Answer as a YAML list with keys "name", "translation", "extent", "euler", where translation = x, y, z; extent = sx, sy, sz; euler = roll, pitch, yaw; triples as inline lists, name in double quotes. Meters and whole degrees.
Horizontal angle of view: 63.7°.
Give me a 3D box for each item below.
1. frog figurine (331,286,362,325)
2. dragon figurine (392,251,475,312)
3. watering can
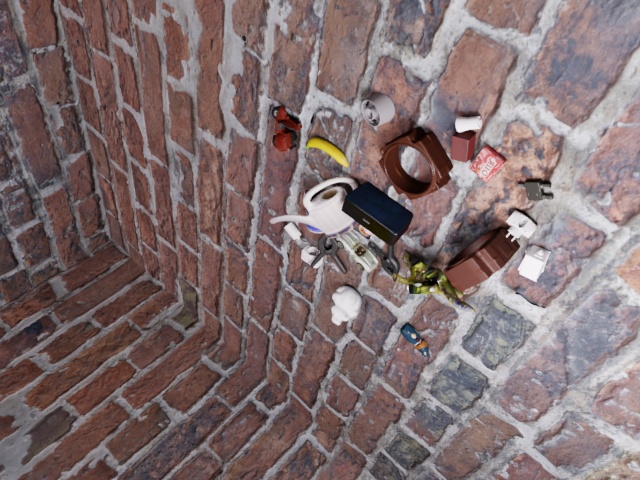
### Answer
- name: "frog figurine"
  translation: [0.102, 0.278, 2.206]
  extent: [0.162, 0.137, 0.120]
  euler: [-40, -1, -37]
- name: "dragon figurine"
  translation: [0.404, 0.145, 1.738]
  extent: [0.242, 0.121, 0.416]
  euler: [11, 19, -44]
- name: "watering can"
  translation: [0.006, -0.096, 1.914]
  extent: [0.346, 0.221, 0.106]
  euler: [-30, 29, 7]
